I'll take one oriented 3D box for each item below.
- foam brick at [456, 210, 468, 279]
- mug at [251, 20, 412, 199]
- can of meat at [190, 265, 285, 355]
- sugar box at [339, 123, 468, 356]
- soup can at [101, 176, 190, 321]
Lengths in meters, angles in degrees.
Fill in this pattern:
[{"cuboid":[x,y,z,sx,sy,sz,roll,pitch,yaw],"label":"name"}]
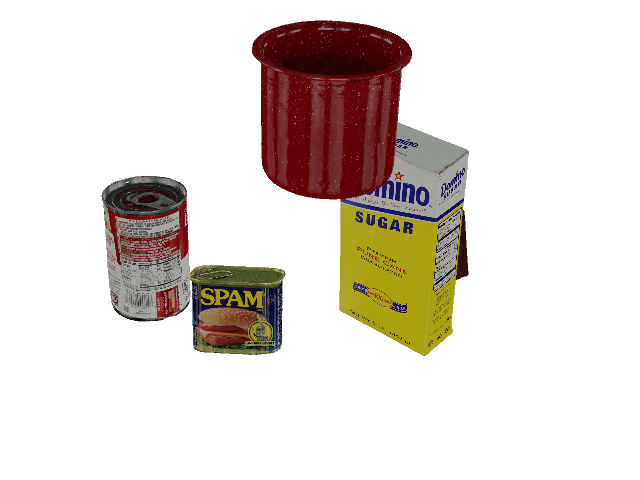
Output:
[{"cuboid":[0.116,0.000,1.093,0.053,0.078,0.051,-18,30,-15],"label":"foam brick"},{"cuboid":[0.011,-0.083,0.647,0.093,0.081,0.117,16,34,22],"label":"mug"},{"cuboid":[-0.090,0.076,1.159,0.102,0.084,0.057,3,15,7],"label":"can of meat"},{"cuboid":[0.061,-0.003,0.831,0.093,0.176,0.048,26,46,32],"label":"sugar box"},{"cuboid":[-0.141,0.007,0.875,0.068,0.102,0.068,1,28,-1],"label":"soup can"}]
